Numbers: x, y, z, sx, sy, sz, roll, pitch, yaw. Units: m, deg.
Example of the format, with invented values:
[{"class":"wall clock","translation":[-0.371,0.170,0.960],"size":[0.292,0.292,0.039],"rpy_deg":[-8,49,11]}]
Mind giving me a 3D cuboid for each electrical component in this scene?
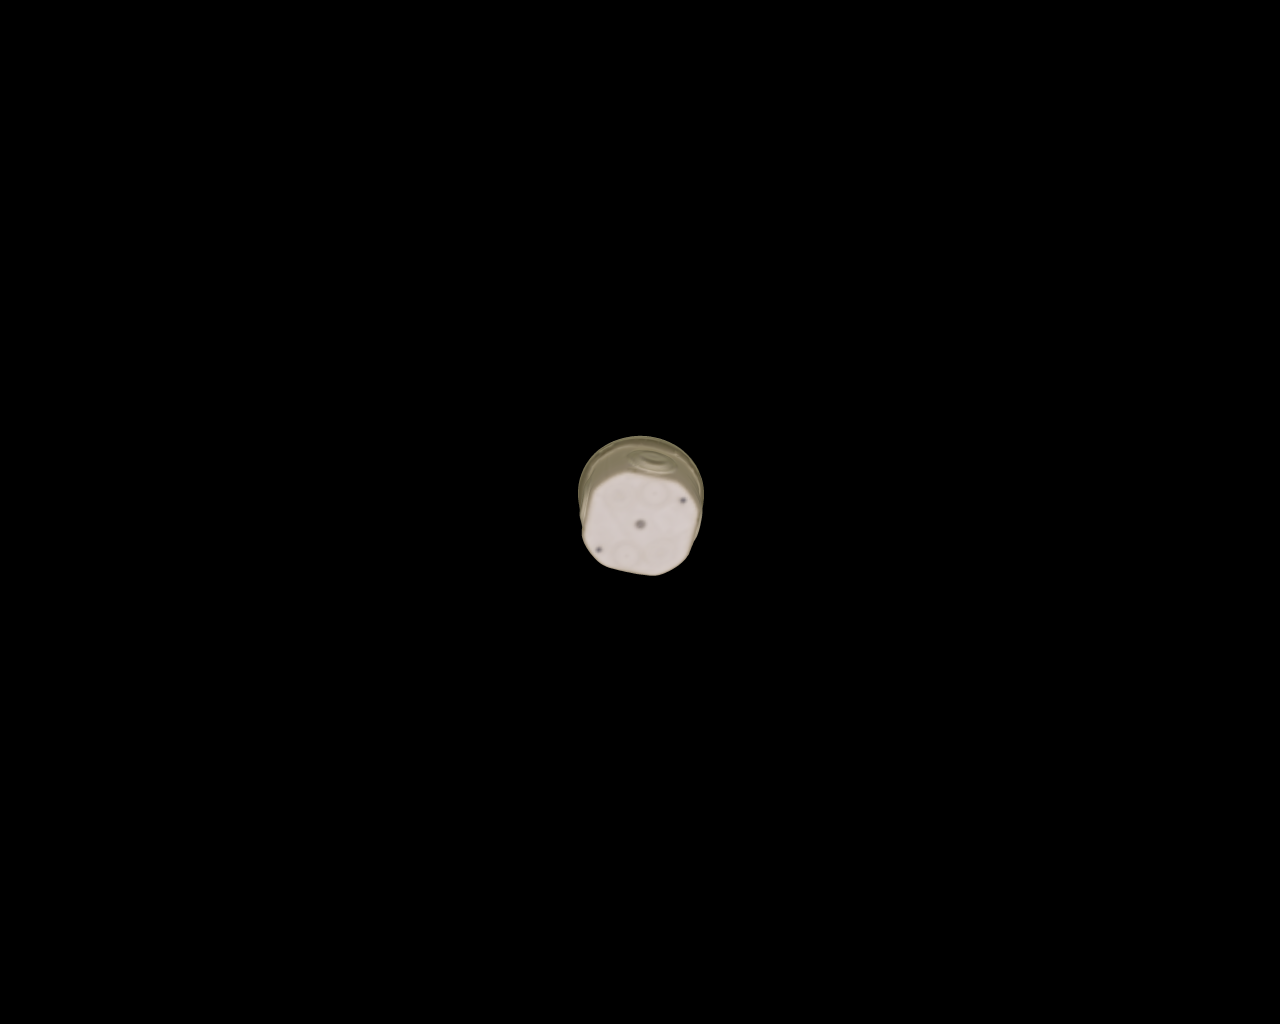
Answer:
[{"class":"electrical component","translation":[0.001,-0.003,0.650],"size":[0.080,0.080,0.051],"rpy_deg":[0,24,0]}]
